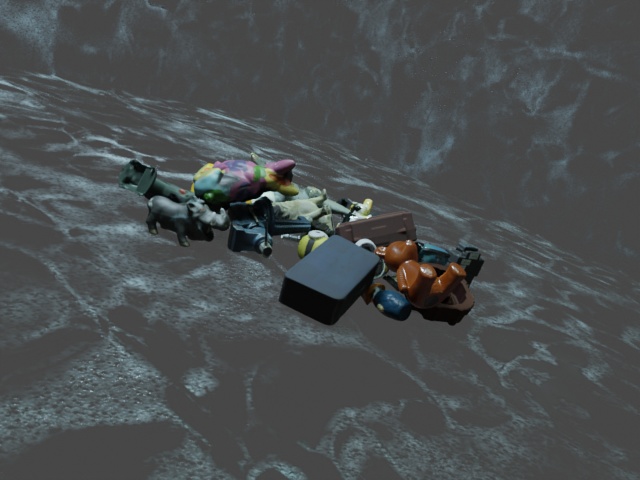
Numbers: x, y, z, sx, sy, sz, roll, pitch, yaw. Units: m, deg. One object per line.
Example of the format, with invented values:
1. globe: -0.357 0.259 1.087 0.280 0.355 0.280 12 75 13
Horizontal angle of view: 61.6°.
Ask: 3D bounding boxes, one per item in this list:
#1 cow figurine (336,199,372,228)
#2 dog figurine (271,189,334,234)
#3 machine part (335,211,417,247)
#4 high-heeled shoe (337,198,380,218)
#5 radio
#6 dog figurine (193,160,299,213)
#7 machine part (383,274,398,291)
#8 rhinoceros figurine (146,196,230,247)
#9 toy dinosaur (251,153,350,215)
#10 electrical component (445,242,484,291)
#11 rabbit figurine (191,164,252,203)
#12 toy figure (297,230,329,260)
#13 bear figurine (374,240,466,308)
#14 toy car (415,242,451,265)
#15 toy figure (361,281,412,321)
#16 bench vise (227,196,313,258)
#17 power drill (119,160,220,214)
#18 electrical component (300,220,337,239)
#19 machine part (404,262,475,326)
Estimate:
1. cow figurine: 0.104 -0.056 1.604 0.098 0.068 0.167 13 56 3
2. dog figurine: -0.062 -0.049 1.519 0.191 0.172 0.121 -11 31 8
3. machine part: 0.145 -0.019 1.436 0.201 0.087 0.201 -12 -2 -2
4. high-heeled shoe: 0.149 -0.062 1.846 0.249 0.086 0.145 43 -7 17
5. radio: 0.026 0.079 1.132 0.131 0.073 0.229 26 33 18
6. dog figurine: -0.163 -0.134 1.265 0.219 0.108 0.191 -2 19 17
7. machine part: 0.236 0.116 1.388 0.139 0.039 0.084 6 13 -31
8. rhinoceros figurine: -0.293 -0.047 1.197 0.190 0.112 0.073 14 13 11
9. toy dinosaur: -0.061 -0.136 1.733 0.405 0.131 0.192 24 17 -5
10. electrical component: 0.398 0.075 1.523 0.115 0.134 0.058 9 20 -36
11. rabbit figurine: -0.275 -0.131 1.526 0.173 0.122 0.162 29 4 -19
12. toy figure: 0.024 0.045 1.304 0.180 0.089 0.082 37 -15 23
13. bear figurine: 0.218 0.054 1.216 0.120 0.131 0.196 2 44 -26
14. toy car: 0.269 0.064 1.464 0.109 0.103 0.162 18 -11 -29
15. toy figure: 0.134 0.129 1.201 0.064 0.057 0.155 11 13 -44
16. bench vise: -0.117 -0.034 1.324 0.240 0.128 0.224 -2 21 -29
17. power drill: -0.365 -0.114 1.301 0.232 0.086 0.207 22 0 27
18. electrical component: -0.004 -0.005 1.420 0.102 0.078 0.045 28 49 28
19. machine part: 0.281 0.126 1.297 0.179 0.056 0.179 13 36 -10
